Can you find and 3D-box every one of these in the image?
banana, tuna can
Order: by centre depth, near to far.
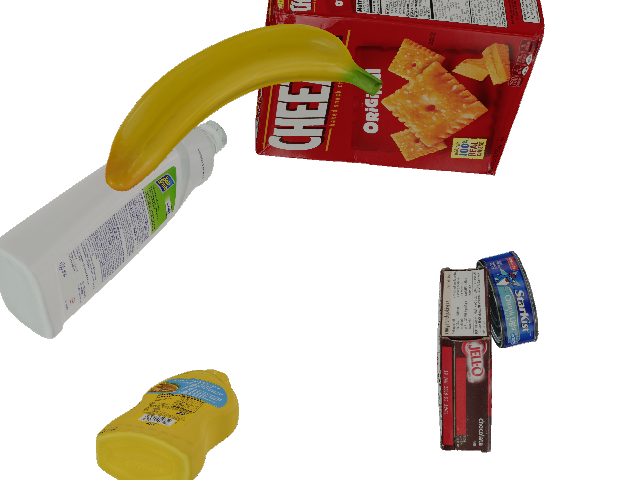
[{"bbox_3d":[-0.056,-0.095,0.679,0.197,0.070,0.037,-24,-24,-20],"label":"banana"},{"bbox_3d":[0.170,0.055,0.977,0.033,0.086,0.086,-13,0,-1],"label":"tuna can"}]

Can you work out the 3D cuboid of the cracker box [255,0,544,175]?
[{"bbox_3d":[0.059,-0.136,0.880,0.213,0.072,0.164,4,-38,-6],"label":"cracker box"}]

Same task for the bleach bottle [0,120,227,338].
[{"bbox_3d":[-0.177,-0.026,0.966,0.068,0.102,0.250,31,54,24],"label":"bleach bottle"}]

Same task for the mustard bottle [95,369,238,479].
[{"bbox_3d":[-0.133,0.172,1.039,0.096,0.058,0.191,7,18,16],"label":"mustard bottle"}]

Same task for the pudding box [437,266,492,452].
[{"bbox_3d":[0.102,0.081,0.754,0.039,0.090,0.113,0,24,5],"label":"pudding box"}]
